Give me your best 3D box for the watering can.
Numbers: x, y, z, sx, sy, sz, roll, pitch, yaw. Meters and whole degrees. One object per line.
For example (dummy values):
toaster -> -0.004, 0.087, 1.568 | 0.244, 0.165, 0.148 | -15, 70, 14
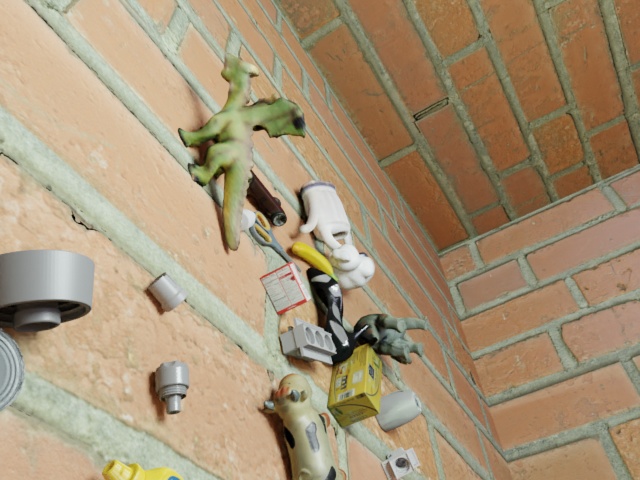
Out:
watering can -> 0.004, -0.074, 1.462 | 0.345, 0.103, 0.228 | 25, 41, -63

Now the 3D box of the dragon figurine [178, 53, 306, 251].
dragon figurine -> -0.141, -0.203, 1.047 | 0.416, 0.241, 0.121 | 67, 13, 19

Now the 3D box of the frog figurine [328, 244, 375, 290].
frog figurine -> 0.082, 0.075, 1.408 | 0.158, 0.137, 0.124 | 72, 24, -81
